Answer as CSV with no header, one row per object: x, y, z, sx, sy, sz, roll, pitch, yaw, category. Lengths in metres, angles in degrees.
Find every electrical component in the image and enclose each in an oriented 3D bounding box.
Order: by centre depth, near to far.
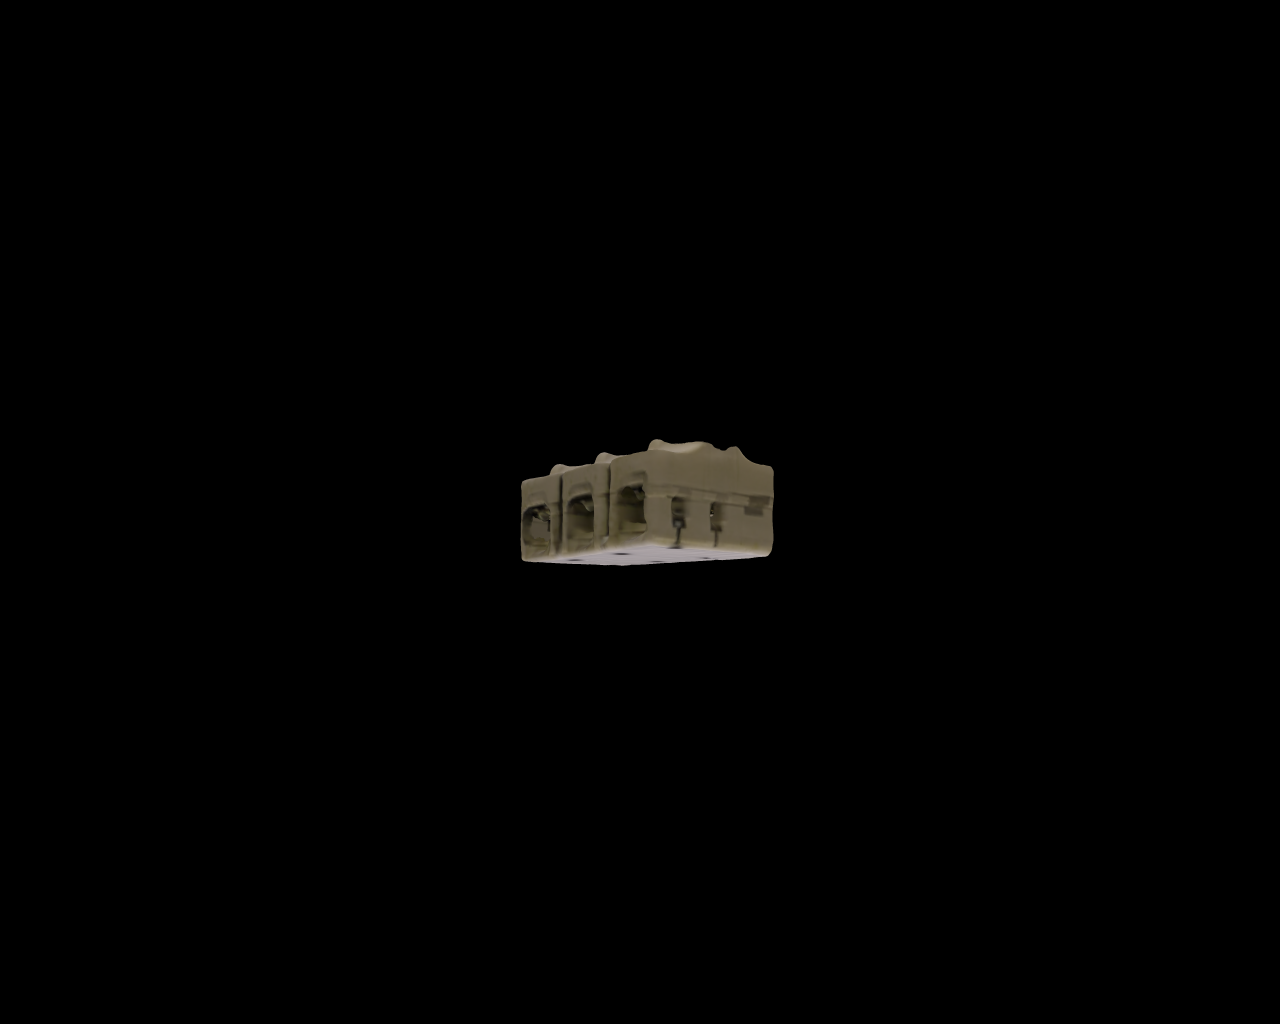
0.001,-0.003,0.650,0.089,0.061,0.150,5,-8,-35,electrical component
